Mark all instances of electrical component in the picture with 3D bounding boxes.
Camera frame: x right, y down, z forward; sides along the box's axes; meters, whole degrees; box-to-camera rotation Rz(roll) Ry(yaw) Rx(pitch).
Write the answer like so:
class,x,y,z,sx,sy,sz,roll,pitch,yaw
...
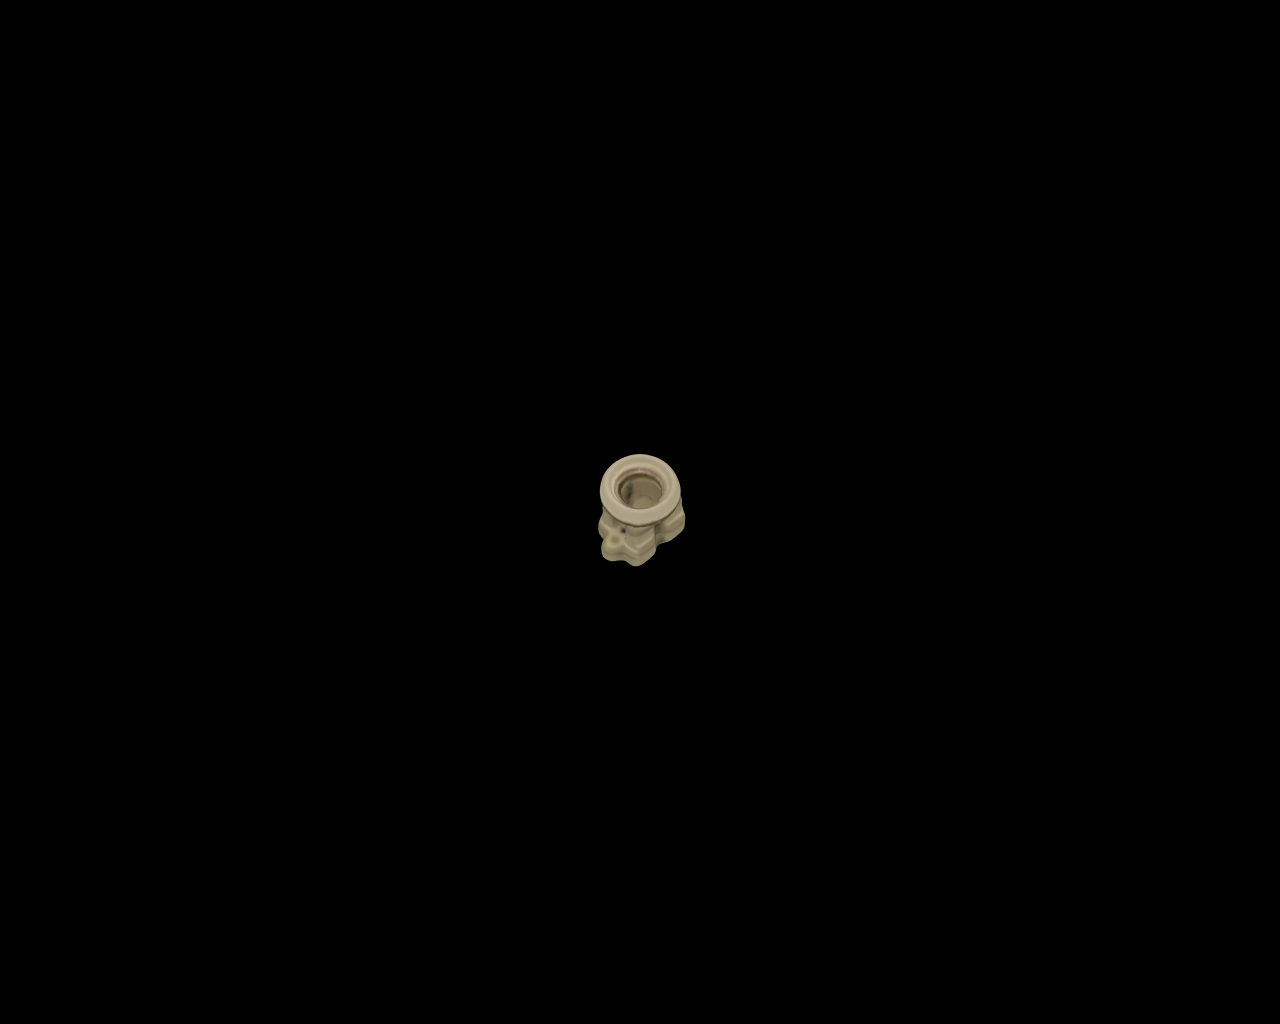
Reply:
class,x,y,z,sx,sy,sz,roll,pitch,yaw
electrical component,0.001,-0.003,0.650,0.066,0.048,0.055,-39,-24,-22
